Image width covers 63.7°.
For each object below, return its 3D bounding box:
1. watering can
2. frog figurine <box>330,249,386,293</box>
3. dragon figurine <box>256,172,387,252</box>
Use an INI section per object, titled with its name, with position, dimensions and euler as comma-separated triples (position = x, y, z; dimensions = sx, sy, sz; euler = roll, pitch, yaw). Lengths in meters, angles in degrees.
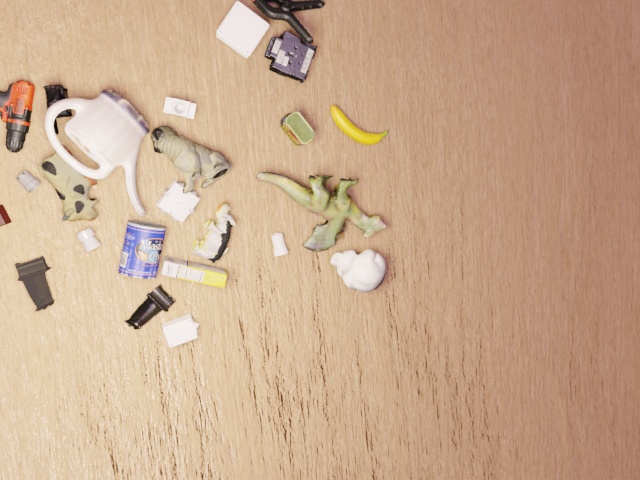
[watering can]
position = -0.532, -0.242, 1.344
dimensions = 0.343, 0.104, 0.227
euler = 47, 68, -28
[frog figurine]
position = 0.117, 0.081, 1.563
dimensions = 0.158, 0.125, 0.136
euler = 35, 106, -28
[dragon figurine]
position = 0.005, -0.077, 1.527
dimensions = 0.410, 0.123, 0.240
euler = 2, 103, -15
